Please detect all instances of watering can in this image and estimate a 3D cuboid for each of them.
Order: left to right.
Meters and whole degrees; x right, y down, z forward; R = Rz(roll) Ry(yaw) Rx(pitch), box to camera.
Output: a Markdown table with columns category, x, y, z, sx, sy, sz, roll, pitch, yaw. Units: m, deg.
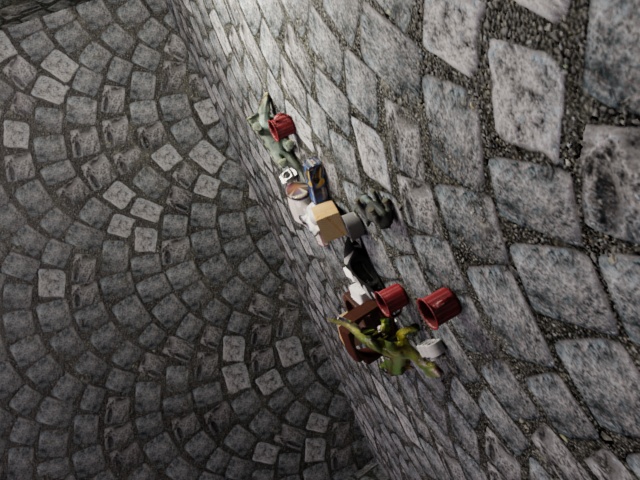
| category | x | y | z | sx | sy | sz | roll | pitch | yaw |
| --- | --- | --- | --- | --- | --- | --- | --- | --- | --- |
| watering can | -0.094 | -0.164 | 2.309 | 0.104 | 0.220 | 0.353 | -25 | 33 | -13 |

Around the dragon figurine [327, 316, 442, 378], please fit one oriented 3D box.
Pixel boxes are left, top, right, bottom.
| category | x | y | z | sx | sy | sz | roll | pitch | yaw |
| --- | --- | --- | --- | --- | --- | --- | --- | --- | --- |
| dragon figurine | 0.225 | 0.386 | 1.784 | 0.411 | 0.238 | 0.124 | 9 | 35 | 32 |

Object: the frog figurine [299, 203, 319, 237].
| category | x | y | z | sx | sy | sz | roll | pitch | yaw |
| --- | --- | --- | --- | --- | --- | --- | --- | --- | --- |
| frog figurine | 0.006 | -0.105 | 2.095 | 0.122 | 0.140 | 0.156 | 4 | -38 | -40 |
